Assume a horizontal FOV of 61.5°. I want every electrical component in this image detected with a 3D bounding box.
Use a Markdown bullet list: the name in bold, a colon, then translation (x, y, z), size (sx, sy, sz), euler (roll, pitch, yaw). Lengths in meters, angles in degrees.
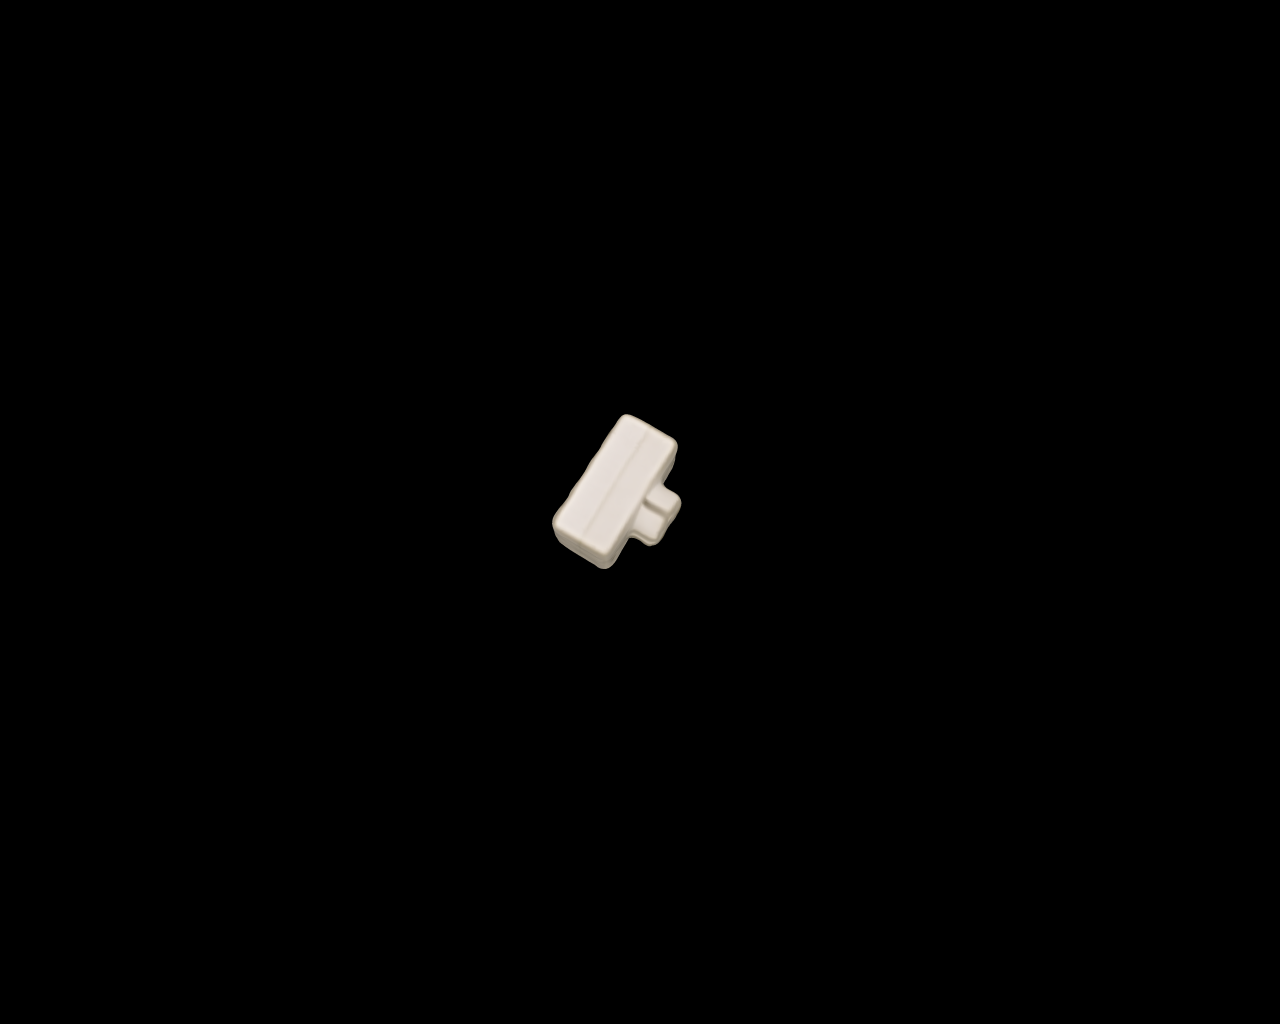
- **electrical component**: translation (0.001, -0.003, 0.650), size (0.076, 0.083, 0.047), euler (31, -11, 7)
